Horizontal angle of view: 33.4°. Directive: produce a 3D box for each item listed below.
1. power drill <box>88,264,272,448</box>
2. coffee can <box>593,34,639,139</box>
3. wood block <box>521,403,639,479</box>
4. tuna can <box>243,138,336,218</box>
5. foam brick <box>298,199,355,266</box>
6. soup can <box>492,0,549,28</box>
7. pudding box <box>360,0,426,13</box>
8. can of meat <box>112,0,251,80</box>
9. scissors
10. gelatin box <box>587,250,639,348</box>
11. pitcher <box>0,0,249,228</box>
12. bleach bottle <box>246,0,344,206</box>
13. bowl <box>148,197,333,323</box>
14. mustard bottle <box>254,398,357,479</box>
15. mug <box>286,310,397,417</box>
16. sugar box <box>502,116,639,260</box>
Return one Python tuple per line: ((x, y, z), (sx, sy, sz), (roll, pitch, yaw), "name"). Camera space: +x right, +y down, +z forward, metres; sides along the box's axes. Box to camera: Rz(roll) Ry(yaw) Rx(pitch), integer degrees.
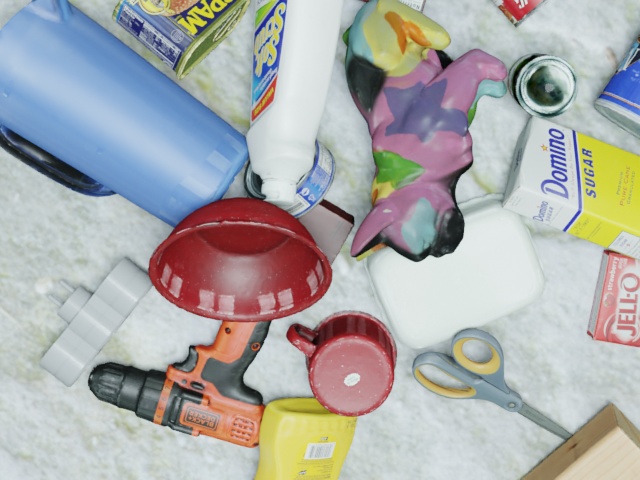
((-0.119, 0.098, 1.046), (0.184, 0.057, 0.188), (17, 101, -5), "power drill")
((0.331, -0.157, 0.971), (0.103, 0.103, 0.140), (31, 98, -3), "coffee can")
((0.236, 0.265, 1.027), (0.206, 0.090, 0.090), (-44, 87, 13), "wood block")
((-0.030, -0.062, 1.003), (0.086, 0.086, 0.033), (-42, 133, 7), "tuna can")
((-0.007, 0.001, 1.030), (0.053, 0.051, 0.078), (31, 98, -4), "foam brick")
((0.172, -0.256, 0.980), (0.068, 0.068, 0.102), (-42, 94, 7), "soup can")
((0.068, -0.274, 0.995), (0.090, 0.039, 0.113), (16, 100, -1), "pudding box")
((-0.128, -0.212, 0.983), (0.084, 0.058, 0.102), (40, 57, -1), "can of meat")
((0.188, 0.141, 1.030), (0.201, 0.016, 0.096), (20, 127, -11), "scissors")
((0.306, 0.059, 1.039), (0.073, 0.030, 0.089), (9, 98, 0), "gelatin box")
((-0.194, -0.106, 0.991), (0.242, 0.149, 0.145), (35, 82, -6), "pitcher")
((-0.023, -0.157, 0.952), (0.068, 0.103, 0.251), (9, 80, -29), "bleach bottle")
((-0.069, 0.011, 0.946), (0.162, 0.162, 0.055), (-1, 55, 2), "bowl")
((-0.027, 0.254, 1.054), (0.096, 0.058, 0.192), (5, 102, -37), "mustard bottle")
((0.020, 0.115, 1.030), (0.117, 0.081, 0.093), (32, 98, -3), "mug")
((0.265, -0.043, 0.997), (0.176, 0.048, 0.093), (22, 56, -4), "sugar box")
